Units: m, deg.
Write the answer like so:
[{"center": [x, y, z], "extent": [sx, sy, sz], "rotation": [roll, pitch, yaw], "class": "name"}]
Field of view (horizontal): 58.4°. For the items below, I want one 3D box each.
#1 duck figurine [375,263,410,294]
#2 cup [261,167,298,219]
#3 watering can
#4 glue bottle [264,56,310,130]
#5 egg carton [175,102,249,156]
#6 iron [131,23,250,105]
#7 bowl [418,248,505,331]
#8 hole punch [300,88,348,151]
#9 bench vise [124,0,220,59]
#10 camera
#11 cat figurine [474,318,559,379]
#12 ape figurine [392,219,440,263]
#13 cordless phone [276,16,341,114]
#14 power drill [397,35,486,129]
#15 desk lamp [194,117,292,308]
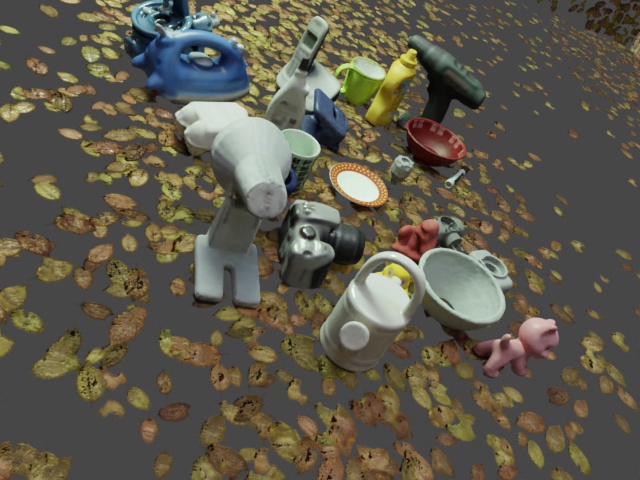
[{"center": [0.123, 0.069, 0.951], "extent": [0.077, 0.086, 0.105], "rotation": [37, 40, 10], "class": "duck figurine"}, {"center": [-0.099, -0.076, 0.969], "extent": [0.091, 0.095, 0.118], "rotation": [30, 39, 2], "class": "cup"}, {"center": [0.078, 0.100, 0.807], "extent": [0.101, 0.194, 0.173], "rotation": [22, 40, -8], "class": "watering can"}, {"center": [-0.055, -0.297, 1.171], "extent": [0.078, 0.173, 0.037], "rotation": [19, 40, -11], "class": "glue bottle"}, {"center": [-0.190, -0.207, 1.076], "extent": [0.151, 0.069, 0.107], "rotation": [-10, 53, -37], "class": "egg carton"}, {"center": [-0.235, -0.363, 1.160], "extent": [0.259, 0.141, 0.118], "rotation": [-11, 53, -38], "class": "iron"}, {"center": [0.230, 0.097, 0.993], "extent": [0.168, 0.074, 0.167], "rotation": [16, 41, -14], "class": "bowl"}, {"center": [0.017, -0.263, 1.241], "extent": [0.101, 0.091, 0.108], "rotation": [17, 41, -14], "class": "hole punch"}, {"center": [-0.300, -0.481, 1.187], "extent": [0.121, 0.219, 0.208], "rotation": [35, 40, 8], "class": "bench vise"}, {"center": [0.009, 0.003, 0.943], "extent": [0.137, 0.100, 0.143], "rotation": [14, 42, -18], "class": "camera"}, {"center": [0.337, 0.169, 0.946], "extent": [0.128, 0.117, 0.067], "rotation": [2, 46, -28], "class": "cat figurine"}, {"center": [0.188, -0.003, 1.062], "extent": [0.076, 0.092, 0.077], "rotation": [5, 45, -26], "class": "ape figurine"}, {"center": [-0.008, -0.391, 1.289], "extent": [0.147, 0.185, 0.094], "rotation": [42, 41, 16], "class": "cordless phone"}, {"center": [0.276, -0.360, 1.404], "extent": [0.229, 0.208, 0.076], "rotation": [29, 39, 0], "class": "power drill"}, {"center": [-0.108, -0.045, 0.838], "extent": [0.118, 0.213, 0.203], "rotation": [9, 43, -22], "class": "desk lamp"}]
